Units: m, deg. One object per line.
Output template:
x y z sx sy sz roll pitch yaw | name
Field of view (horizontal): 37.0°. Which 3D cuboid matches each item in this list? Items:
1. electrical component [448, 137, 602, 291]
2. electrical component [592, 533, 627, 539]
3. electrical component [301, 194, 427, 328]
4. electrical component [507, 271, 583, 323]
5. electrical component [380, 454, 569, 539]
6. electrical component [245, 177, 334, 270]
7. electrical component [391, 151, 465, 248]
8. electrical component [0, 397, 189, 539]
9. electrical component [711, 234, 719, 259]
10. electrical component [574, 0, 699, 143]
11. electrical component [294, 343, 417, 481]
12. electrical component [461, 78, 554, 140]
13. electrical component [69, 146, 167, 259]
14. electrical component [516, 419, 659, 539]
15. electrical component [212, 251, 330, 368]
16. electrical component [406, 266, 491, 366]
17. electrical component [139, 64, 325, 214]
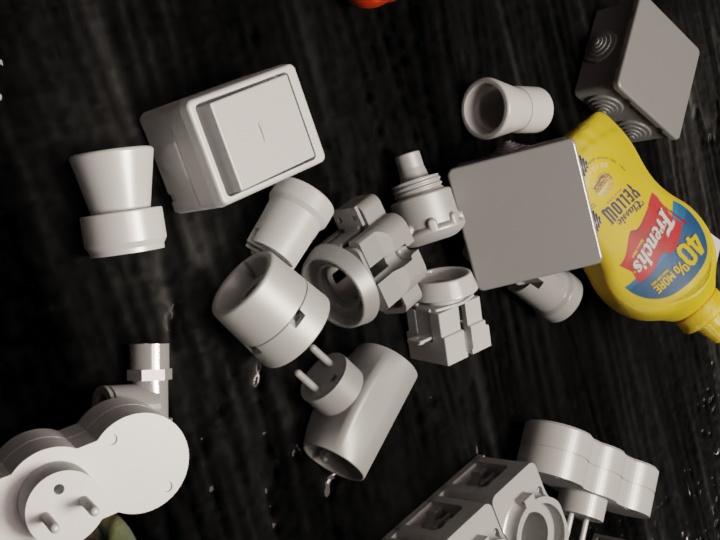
0.115 -0.041 0.754 0.048 0.100 0.099 -59 134 -75 | electrical component
0.220 0.250 0.807 0.063 0.121 0.078 47 60 -31 | electrical component
0.000 0.000 0.678 0.057 0.058 0.078 -39 112 -38 | electrical component
0.137 0.012 0.805 0.046 0.040 0.040 33 67 -29 | electrical component
0.071 0.204 0.723 0.150 0.062 0.089 -33 108 -36 | electrical component
-0.044 -0.027 0.654 0.040 0.040 0.046 42 67 -31 | electrical component
0.041 -0.048 0.724 0.048 0.048 0.062 -18 90 -39 | electrical component
-0.147 0.110 0.518 0.138 0.074 0.052 -20 106 -26 | electrical component
0.246 -0.017 0.883 0.096 0.061 0.061 33 68 -34 | electrical component
0.227 -0.162 0.882 0.100 0.048 0.099 31 69 -35 | electrical component
-0.010 0.078 0.673 0.079 0.043 0.077 45 61 -29 | electrical component
0.111 -0.118 0.789 0.065 0.044 0.044 -7 92 -45 | electrical component
-0.129 -0.036 0.578 0.045 0.045 0.055 -12 96 -40 | electrical component
0.169 0.169 0.814 0.138 0.052 0.073 28 70 -36 | electrical component
-0.054 0.022 0.633 0.047 0.055 0.055 44 61 -26 | electrical component
0.058 0.030 0.733 0.066 0.048 0.055 -21 108 -39 | electrical component
-0.066 -0.079 0.623 0.096 0.061 0.061 -29 106 -37 | electrical component
